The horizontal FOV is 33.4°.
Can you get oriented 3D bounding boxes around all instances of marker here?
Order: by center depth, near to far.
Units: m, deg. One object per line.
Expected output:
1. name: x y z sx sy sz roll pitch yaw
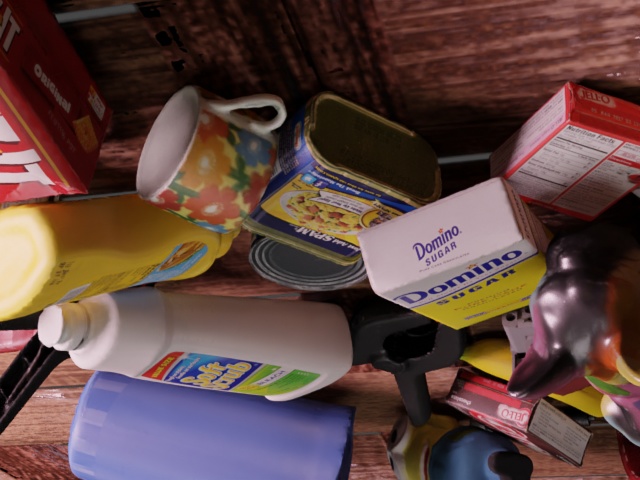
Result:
1. marker: 0.206 0.176 1.035 0.121 0.020 0.020 -10 148 22

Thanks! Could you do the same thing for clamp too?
1. clamp: -0.184 0.051 0.733 0.039 0.171 0.120 32 145 23
2. clamp: 0.065 0.095 0.879 0.164 0.036 0.210 25 144 -20

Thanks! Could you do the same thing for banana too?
1. banana: 0.200 0.117 0.917 0.197 0.037 0.070 24 175 -27

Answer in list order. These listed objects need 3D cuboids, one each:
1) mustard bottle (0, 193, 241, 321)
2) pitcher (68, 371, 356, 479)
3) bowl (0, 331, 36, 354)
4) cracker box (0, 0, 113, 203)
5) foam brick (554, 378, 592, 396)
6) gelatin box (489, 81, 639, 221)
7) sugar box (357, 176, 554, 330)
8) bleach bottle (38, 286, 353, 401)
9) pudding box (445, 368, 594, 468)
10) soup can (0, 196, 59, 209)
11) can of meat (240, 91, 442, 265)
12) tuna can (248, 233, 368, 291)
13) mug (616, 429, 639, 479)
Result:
1. mustard bottle: -0.118 0.002 0.658 0.096 0.058 0.191 -31 168 37
2. pitcher: -0.092 0.185 0.964 0.243 0.145 0.149 13 152 6
3. bowl: -0.270 0.028 0.783 0.162 0.055 0.162 3 151 1
4. cracker box: -0.241 -0.083 0.548 0.214 0.072 0.164 -5 143 16
5. foam brick: 0.196 0.082 0.834 0.051 0.053 0.078 18 149 -25
6. gelatin box: 0.152 -0.050 0.623 0.073 0.030 0.089 15 149 -17
7. sugar box: 0.098 0.015 0.669 0.093 0.048 0.176 -22 164 18
8. bleach bottle: -0.092 0.073 0.768 0.103 0.068 0.250 -26 156 37
9. pudding box: 0.178 0.159 0.951 0.090 0.039 0.113 17 168 45
10. soup can: -0.224 -0.016 0.687 0.102 0.068 0.069 8 151 -11
11. can of meat: 0.009 -0.036 0.638 0.102 0.057 0.084 21 145 -29
12. tuna can: -0.005 0.001 0.727 0.086 0.033 0.086 3 151 1
13. mug: 0.312 0.155 0.930 0.081 0.093 0.117 -2 116 -1
